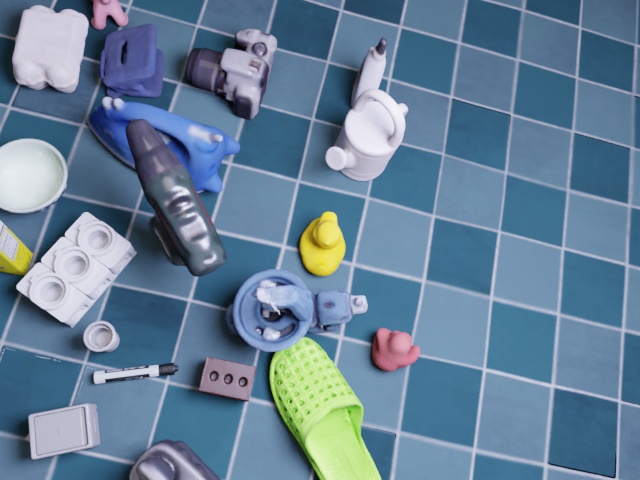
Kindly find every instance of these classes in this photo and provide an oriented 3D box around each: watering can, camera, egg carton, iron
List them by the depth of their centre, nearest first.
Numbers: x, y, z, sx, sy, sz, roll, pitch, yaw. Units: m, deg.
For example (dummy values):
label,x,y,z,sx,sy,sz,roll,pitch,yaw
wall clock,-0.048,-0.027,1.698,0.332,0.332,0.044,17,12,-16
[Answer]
label,x,y,z,sx,sy,sz,roll,pitch,yaw
iron,-0.263,-0.174,0.914,0.258,0.141,0.119,20,72,-3
watering can,0.083,-0.173,0.944,0.101,0.194,0.173,27,71,-1
egg carton,-0.452,-0.322,0.963,0.107,0.069,0.150,4,73,-8
camera,-0.155,-0.304,0.992,0.137,0.100,0.143,15,72,-5

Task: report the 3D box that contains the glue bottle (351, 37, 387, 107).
label,x,y,z,sx,sy,sz,roll,pitch,yaw
glue bottle,0.090,-0.296,0.993,0.037,0.173,0.078,9,72,-6

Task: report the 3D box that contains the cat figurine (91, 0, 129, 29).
label,x,y,z,sx,sy,sz,roll,pitch,yaw
cat figurine,-0.384,-0.451,0.987,0.067,0.117,0.128,-19,78,-14

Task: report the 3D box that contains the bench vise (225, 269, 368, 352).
label,x,y,z,sx,sy,sz,roll,pitch,yaw
bench vise,-0.034,0.085,0.835,0.208,0.219,0.121,-21,78,-15

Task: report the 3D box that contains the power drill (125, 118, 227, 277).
label,x,y,z,sx,sy,sz,roll,pitch,yaw
power drill,-0.213,-0.043,0.848,0.076,0.208,0.229,-29,80,-16

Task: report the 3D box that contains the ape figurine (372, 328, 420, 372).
label,x,y,z,sx,sy,sz,roll,pitch,yaw
ape figurine,0.121,0.169,0.904,0.076,0.092,0.078,-39,83,-17

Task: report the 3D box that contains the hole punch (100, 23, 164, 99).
label,x,y,z,sx,sy,sz,roll,pitch,yaw
hole punch,-0.320,-0.303,0.969,0.101,0.091,0.108,0,74,-9

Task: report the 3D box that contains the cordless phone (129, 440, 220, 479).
label,x,y,z,sx,sy,sz,roll,pitch,yaw
cordless phone,-0.187,0.337,0.754,0.147,0.185,0.094,39,72,4

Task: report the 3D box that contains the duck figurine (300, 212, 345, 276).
label,x,y,z,sx,sy,sz,roll,pitch,yaw
duck figurine,0.009,0.003,0.937,0.077,0.086,0.104,9,72,-7
